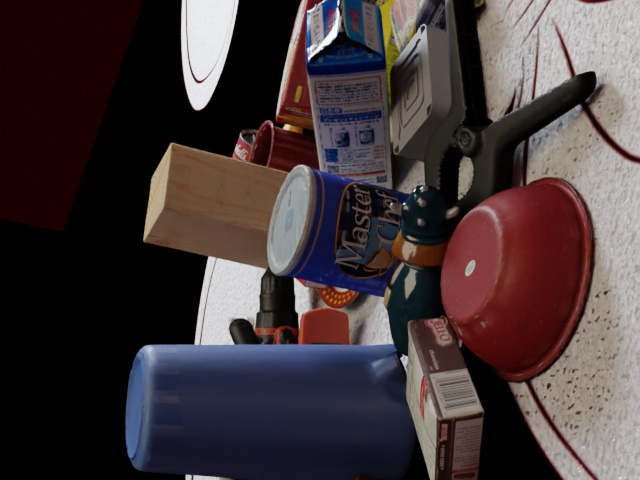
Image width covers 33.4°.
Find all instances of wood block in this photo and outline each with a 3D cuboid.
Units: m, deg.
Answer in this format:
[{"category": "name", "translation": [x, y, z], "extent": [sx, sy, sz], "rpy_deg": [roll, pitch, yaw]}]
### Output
[{"category": "wood block", "translation": [-0.091, -0.032, 1.250], "extent": [0.091, 0.205, 0.090], "rpy_deg": [132, 146, -55]}]

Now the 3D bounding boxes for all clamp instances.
[{"category": "clamp", "translation": [-0.054, 0.161, 1.101], "extent": [0.172, 0.039, 0.120], "rpy_deg": [39, 144, 50]}, {"category": "clamp", "translation": [0.139, -0.084, 0.876], "extent": [0.165, 0.036, 0.210], "rpy_deg": [41, 128, 44]}]

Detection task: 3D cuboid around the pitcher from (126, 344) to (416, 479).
[{"category": "pitcher", "translation": [-0.048, 0.161, 0.955], "extent": [0.145, 0.242, 0.149], "rpy_deg": [-176, 91, -72]}]

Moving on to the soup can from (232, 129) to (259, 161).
[{"category": "soup can", "translation": [-0.096, -0.096, 1.509], "extent": [0.068, 0.068, 0.102], "rpy_deg": [-110, 37, -57]}]

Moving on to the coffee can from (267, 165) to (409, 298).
[{"category": "coffee can", "translation": [0.034, -0.003, 0.986], "extent": [0.103, 0.140, 0.103], "rpy_deg": [-167, 90, -70]}]

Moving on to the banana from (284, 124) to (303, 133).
[{"category": "banana", "translation": [-0.063, -0.074, 1.450], "extent": [0.070, 0.037, 0.198], "rpy_deg": [-110, 38, -55]}]

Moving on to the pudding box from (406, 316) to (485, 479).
[{"category": "pudding box", "translation": [0.096, 0.130, 0.843], "extent": [0.113, 0.039, 0.090], "rpy_deg": [-101, 6, -53]}]

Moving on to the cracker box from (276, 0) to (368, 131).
[{"category": "cracker box", "translation": [0.000, -0.218, 1.254], "extent": [0.214, 0.072, 0.164], "rpy_deg": [-163, 86, -85]}]

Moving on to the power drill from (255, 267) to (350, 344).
[{"category": "power drill", "translation": [-0.025, 0.115, 1.172], "extent": [0.188, 0.057, 0.184], "rpy_deg": [165, 105, -70]}]

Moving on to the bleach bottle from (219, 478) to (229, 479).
[{"category": "bleach bottle", "translation": [-0.090, 0.236, 1.266], "extent": [0.102, 0.068, 0.251], "rpy_deg": [62, 178, -17]}]

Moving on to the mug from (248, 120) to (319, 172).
[{"category": "mug", "translation": [-0.043, -0.093, 1.340], "extent": [0.117, 0.081, 0.093], "rpy_deg": [161, 120, -67]}]

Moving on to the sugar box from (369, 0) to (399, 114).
[{"category": "sugar box", "translation": [0.077, -0.225, 1.154], "extent": [0.093, 0.048, 0.176], "rpy_deg": [-177, 99, -71]}]

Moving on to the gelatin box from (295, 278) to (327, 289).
[{"category": "gelatin box", "translation": [-0.008, 0.001, 1.173], "extent": [0.073, 0.030, 0.089], "rpy_deg": [-144, 66, -63]}]

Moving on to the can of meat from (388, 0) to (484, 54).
[{"category": "can of meat", "translation": [0.111, -0.230, 1.049], "extent": [0.102, 0.057, 0.084], "rpy_deg": [-97, 26, -44]}]

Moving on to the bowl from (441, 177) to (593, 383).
[{"category": "bowl", "translation": [0.138, 0.024, 0.815], "extent": [0.162, 0.055, 0.162], "rpy_deg": [-167, 90, -71]}]

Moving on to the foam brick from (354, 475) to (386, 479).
[{"category": "foam brick", "translation": [0.042, 0.251, 0.932], "extent": [0.051, 0.053, 0.078], "rpy_deg": [-98, 30, -45]}]
